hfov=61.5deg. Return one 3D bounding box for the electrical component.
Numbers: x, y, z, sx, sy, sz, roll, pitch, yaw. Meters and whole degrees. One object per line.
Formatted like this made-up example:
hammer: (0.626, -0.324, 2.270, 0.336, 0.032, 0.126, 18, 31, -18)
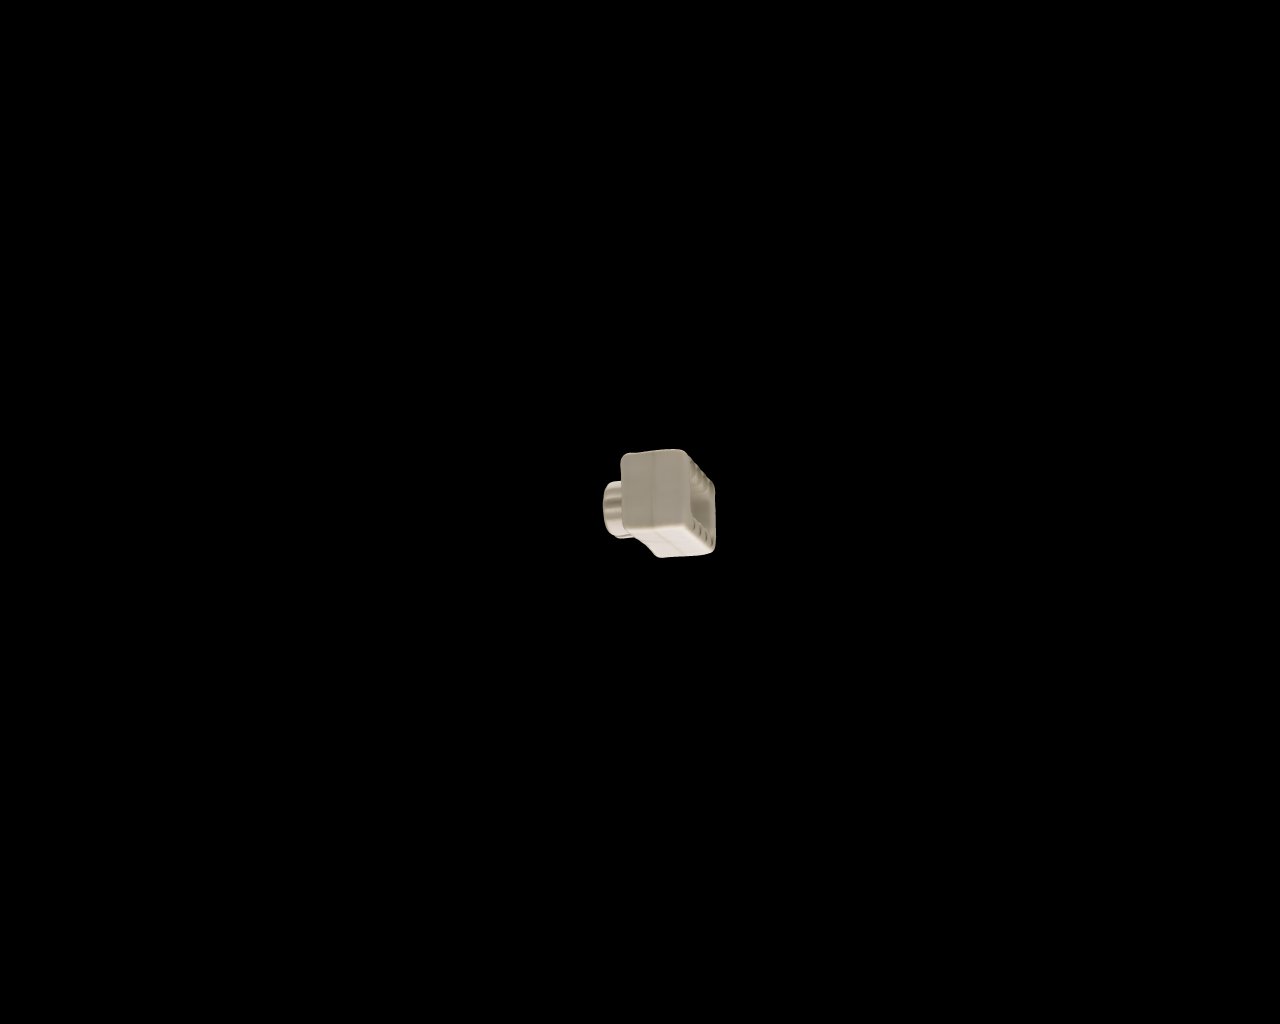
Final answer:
electrical component: (0.001, -0.003, 0.650, 0.076, 0.047, 0.083, -4, -14, 15)
